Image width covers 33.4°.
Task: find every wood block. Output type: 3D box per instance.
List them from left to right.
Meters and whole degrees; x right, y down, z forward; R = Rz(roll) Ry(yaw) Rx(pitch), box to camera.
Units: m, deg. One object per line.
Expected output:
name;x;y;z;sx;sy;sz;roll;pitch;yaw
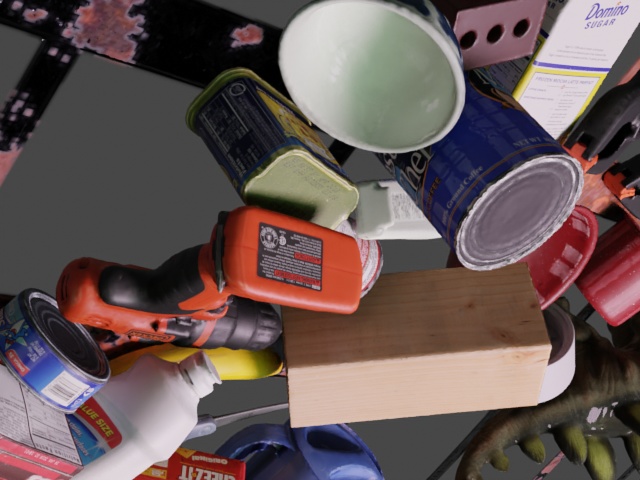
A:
wood block;0.073;0.086;0.877;0.206;0.090;0.091;-5;139;-3

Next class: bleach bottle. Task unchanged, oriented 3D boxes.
bleach bottle;-0.189;0.149;0.776;0.251;0.103;0.068;-31;148;0

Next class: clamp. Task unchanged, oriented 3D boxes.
clamp;0.257;-0.112;0.877;0.171;0.039;0.120;-33;142;-42
clamp;0.361;-0.055;1.053;0.209;0.036;0.165;-13;136;-25

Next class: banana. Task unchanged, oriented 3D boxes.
banana;-0.111;0.105;0.862;0.197;0.037;0.070;-10;156;-28

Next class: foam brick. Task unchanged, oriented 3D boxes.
foam brick;0.105;-0.153;0.724;0.078;0.051;0.053;-17;140;-23

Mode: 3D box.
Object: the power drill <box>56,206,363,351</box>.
power drill;-0.060;0.037;0.726;0.184;0.057;0.188;13;157;-39

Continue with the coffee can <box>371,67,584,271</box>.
coffee can;0.100;-0.063;0.746;0.102;0.140;0.103;-22;142;-18

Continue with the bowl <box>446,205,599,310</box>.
bowl;0.170;0.014;0.963;0.162;0.055;0.162;-22;142;-18

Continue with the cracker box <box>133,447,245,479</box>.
cracker box;-0.172;0.260;0.902;0.164;0.072;0.214;15;126;-13

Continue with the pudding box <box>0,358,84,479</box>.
pudding box;-0.212;0.107;0.713;0.039;0.113;0.090;-34;144;8

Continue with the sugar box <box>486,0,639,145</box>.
sugar box;0.169;-0.123;0.816;0.093;0.048;0.176;-3;130;-40

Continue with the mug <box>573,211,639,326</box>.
mug;0.302;0.029;1.073;0.081;0.093;0.117;-40;-179;15

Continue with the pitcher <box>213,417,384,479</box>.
pitcher;-0.062;0.279;1.031;0.243;0.149;0.144;-44;168;17

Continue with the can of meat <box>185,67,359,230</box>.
can of meat;-0.028;-0.054;0.702;0.057;0.084;0.102;-43;144;12

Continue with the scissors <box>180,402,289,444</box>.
scissors;-0.119;0.178;0.953;0.201;0.016;0.096;5;130;-42

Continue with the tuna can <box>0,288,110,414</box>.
tuna can;-0.182;0.074;0.722;0.034;0.086;0.086;-41;144;4

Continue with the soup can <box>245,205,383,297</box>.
soup can;-0.005;0.001;0.797;0.068;0.068;0.102;-42;144;9
